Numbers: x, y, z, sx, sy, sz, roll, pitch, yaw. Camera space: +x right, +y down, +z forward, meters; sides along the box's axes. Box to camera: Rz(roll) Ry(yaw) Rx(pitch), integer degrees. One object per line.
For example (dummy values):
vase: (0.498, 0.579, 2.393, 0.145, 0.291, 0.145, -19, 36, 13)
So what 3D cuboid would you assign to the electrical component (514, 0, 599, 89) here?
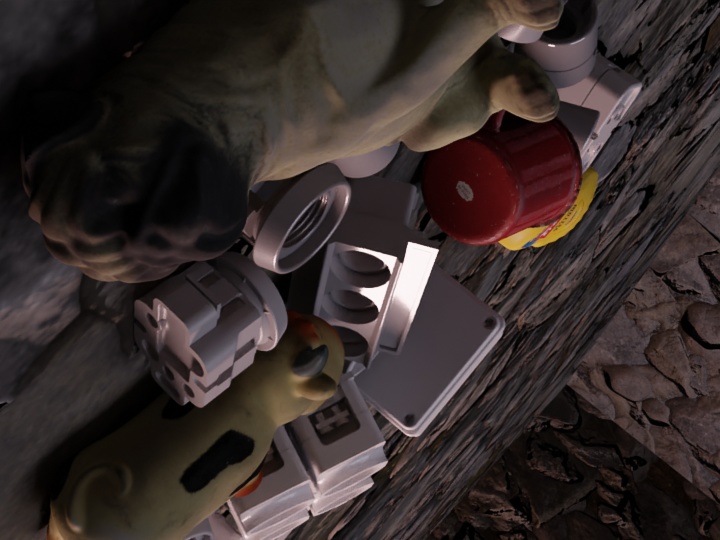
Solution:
electrical component: (0.129, -0.155, 0.706, 0.055, 0.055, 0.047, -47, 160, -13)

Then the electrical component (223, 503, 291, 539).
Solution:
electrical component: (-0.074, 0.189, 0.911, 0.059, 0.054, 0.095, -49, 164, -6)

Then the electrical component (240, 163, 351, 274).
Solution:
electrical component: (-0.042, -0.035, 0.492, 0.058, 0.057, 0.078, -49, 164, -7)

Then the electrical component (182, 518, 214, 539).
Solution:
electrical component: (-0.128, 0.160, 0.667, 0.078, 0.057, 0.058, -43, 155, -4)

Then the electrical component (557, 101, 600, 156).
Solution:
electrical component: (0.141, -0.113, 0.808, 0.044, 0.065, 0.044, -64, 178, -3)

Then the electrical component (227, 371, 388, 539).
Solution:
electrical component: (-0.046, 0.144, 0.774, 0.105, 0.060, 0.186, -25, 164, -13)

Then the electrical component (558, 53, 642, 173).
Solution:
electrical component: (0.178, -0.129, 0.887, 0.054, 0.059, 0.095, -25, 150, -58)

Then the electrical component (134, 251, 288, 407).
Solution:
electrical component: (-0.074, 0.027, 0.542, 0.057, 0.058, 0.078, -38, 160, -31)

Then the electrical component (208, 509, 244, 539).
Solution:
electrical component: (-0.118, 0.211, 0.852, 0.040, 0.046, 0.040, -46, 163, -18)

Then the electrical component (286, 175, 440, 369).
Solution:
electrical component: (0.000, 0.000, 0.662, 0.121, 0.079, 0.063, 105, -1, -55)

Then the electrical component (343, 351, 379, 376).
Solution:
electrical component: (-0.014, 0.040, 0.740, 0.045, 0.055, 0.045, -46, 163, -18)

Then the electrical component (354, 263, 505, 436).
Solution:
electrical component: (0.033, 0.049, 0.796, 0.108, 0.109, 0.056, -50, 167, -4)

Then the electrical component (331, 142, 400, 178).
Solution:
electrical component: (-0.009, -0.075, 0.527, 0.044, 0.044, 0.065, -52, 160, 2)

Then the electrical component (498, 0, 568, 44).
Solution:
electrical component: (0.087, -0.163, 0.587, 0.079, 0.044, 0.077, -34, 157, -45)
